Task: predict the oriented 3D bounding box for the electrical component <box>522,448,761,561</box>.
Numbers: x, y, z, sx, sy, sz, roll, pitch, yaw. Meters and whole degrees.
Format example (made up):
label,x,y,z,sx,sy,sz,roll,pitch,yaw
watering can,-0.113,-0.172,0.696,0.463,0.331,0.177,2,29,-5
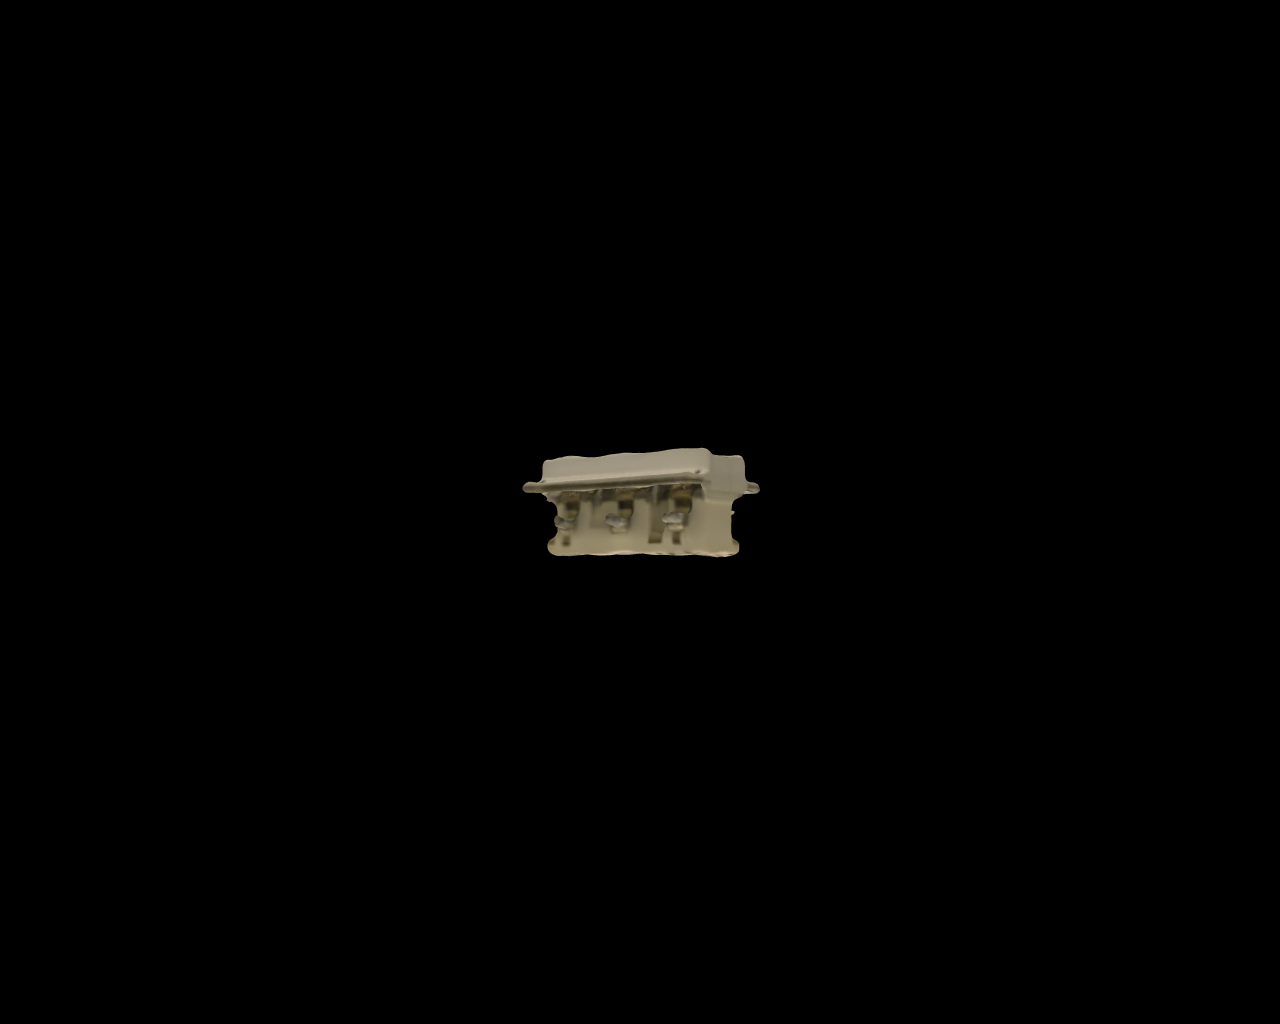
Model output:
label,x,y,z,sx,sy,sz,roll,pitch,yaw
electrical component,0.001,-0.003,0.650,0.121,0.063,0.079,-1,-2,34
